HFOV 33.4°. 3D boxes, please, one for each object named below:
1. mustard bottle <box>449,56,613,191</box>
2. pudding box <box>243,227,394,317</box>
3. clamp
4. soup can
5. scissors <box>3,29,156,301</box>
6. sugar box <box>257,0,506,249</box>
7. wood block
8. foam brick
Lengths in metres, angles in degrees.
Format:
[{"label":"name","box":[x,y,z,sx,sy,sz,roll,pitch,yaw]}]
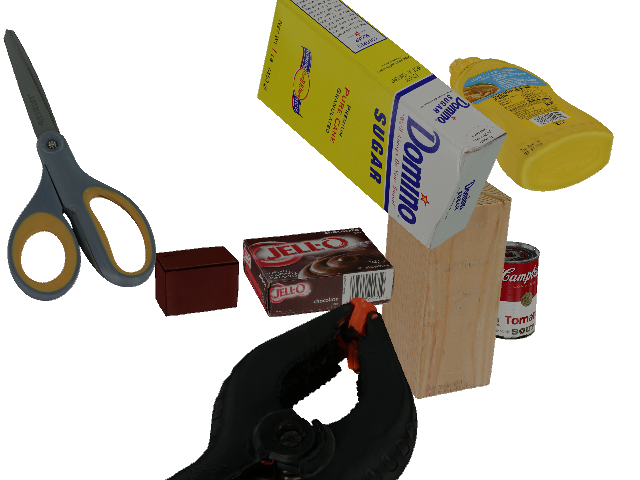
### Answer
[{"label":"mustard bottle","box":[0.174,-0.119,0.980,0.096,0.058,0.192,-18,41,-18]},{"label":"pudding box","box":[-0.003,0.026,0.923,0.113,0.039,0.090,-4,25,-17]},{"label":"clamp","box":[-0.004,0.090,0.390,0.120,0.039,0.171,26,50,18]},{"label":"soup can","box":[0.227,0.060,1.289,0.068,0.102,0.068,-1,19,0]},{"label":"scissors","box":[-0.180,-0.043,0.668,0.096,0.202,0.016,-33,-17,-23]},{"label":"sugar box","box":[0.035,-0.084,0.715,0.048,0.093,0.176,-29,61,-33]},{"label":"wood block","box":[0.122,0.043,1.074,0.090,0.206,0.091,-8,26,-21]},{"label":"foam brick","box":[-0.128,0.041,1.099,0.078,0.051,0.053,-6,20,-19]}]
